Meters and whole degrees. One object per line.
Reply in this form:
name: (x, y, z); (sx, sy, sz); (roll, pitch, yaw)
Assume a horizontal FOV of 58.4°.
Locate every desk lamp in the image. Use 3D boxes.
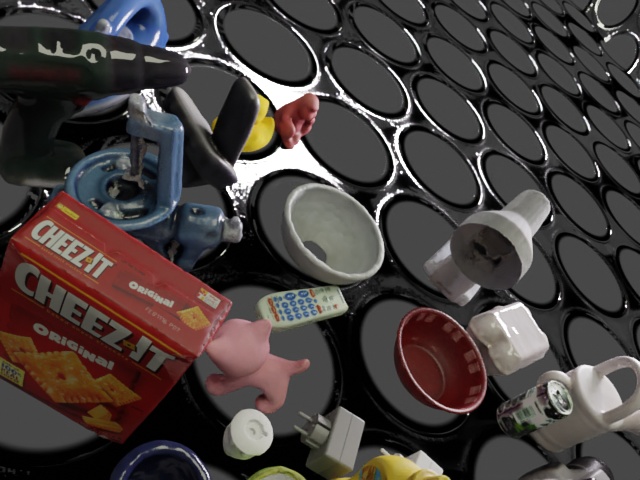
desk lamp: (0.269, 0.012, 0.929); (0.118, 0.213, 0.204); (47, 42, 5)

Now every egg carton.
egg carton: (0.307, 0.162, 0.944); (0.151, 0.069, 0.107); (-10, 63, -42)

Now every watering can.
watering can: (0.415, 0.243, 0.866); (0.173, 0.193, 0.101); (16, 48, -27)

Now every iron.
iron: (-0.288, -0.282, 0.795); (0.119, 0.141, 0.258); (29, 43, -15)

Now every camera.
camera: (0.374, 0.369, 0.801); (0.137, 0.100, 0.143); (-9, 63, -42)

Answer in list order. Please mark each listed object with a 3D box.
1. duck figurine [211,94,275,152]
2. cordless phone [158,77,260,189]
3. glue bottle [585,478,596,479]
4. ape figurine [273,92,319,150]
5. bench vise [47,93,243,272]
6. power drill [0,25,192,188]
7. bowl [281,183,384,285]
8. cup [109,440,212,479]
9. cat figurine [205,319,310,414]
duck figurine: (-0.110, -0.192, 0.901); (0.105, 0.086, 0.077); (-7, 61, -41)
cordless phone: (-0.144, -0.170, 0.782); (0.094, 0.184, 0.147); (-19, 69, -45)
glue bottle: (0.266, 0.320, 0.703); (0.078, 0.173, 0.037); (22, 46, -22)
ape figurine: (-0.035, -0.211, 0.970); (0.078, 0.092, 0.076); (-9, 63, -42)
bench vise: (-0.177, -0.065, 0.643); (0.208, 0.219, 0.121); (5, 54, -35)
power drill: (-0.283, -0.149, 0.638); (0.230, 0.208, 0.075); (2, 56, -37)
bowl: (0.008, 0.003, 0.839); (0.168, 0.074, 0.167); (21, 46, -23)
cup: (-0.151, 0.247, 0.499); (0.092, 0.094, 0.117); (17, 48, -26)
cat figurine: (-0.073, 0.131, 0.638); (0.128, 0.117, 0.067); (23, 45, -21)
